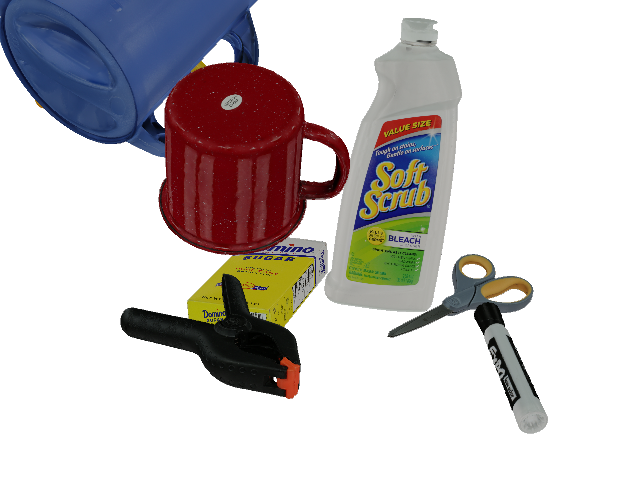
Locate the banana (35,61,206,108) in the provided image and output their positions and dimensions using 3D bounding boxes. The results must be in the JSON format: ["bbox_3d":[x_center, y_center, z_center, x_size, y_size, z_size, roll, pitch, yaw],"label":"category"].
[{"bbox_3d":[-0.184,-0.160,1.036,0.197,0.070,0.037,-5,-39,-30],"label":"banana"}]

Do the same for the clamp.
[{"bbox_3d":[-0.071,0.077,0.895,0.172,0.039,0.120,25,40,32],"label":"clamp"}]

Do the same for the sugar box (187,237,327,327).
[{"bbox_3d":[-0.063,0.047,1.137,0.093,0.048,0.176,6,27,17],"label":"sugar box"}]

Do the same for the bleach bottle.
[{"bbox_3d":[0.065,-0.066,0.929,0.102,0.251,0.068,6,18,5],"label":"bleach bottle"}]

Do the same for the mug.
[{"bbox_3d":[-0.040,-0.050,0.643,0.117,0.093,0.081,8,-42,1],"label":"mug"}]

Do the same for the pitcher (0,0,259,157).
[{"bbox_3d":[-0.119,-0.189,0.848,0.145,0.149,0.242,21,53,28],"label":"pitcher"}]

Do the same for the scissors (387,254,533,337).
[{"bbox_3d":[0.131,0.054,1.105,0.201,0.016,0.096,-7,40,-30],"label":"scissors"}]

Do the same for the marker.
[{"bbox_3d":[0.125,0.080,0.711,0.020,0.020,0.121,0,33,-8],"label":"marker"}]
